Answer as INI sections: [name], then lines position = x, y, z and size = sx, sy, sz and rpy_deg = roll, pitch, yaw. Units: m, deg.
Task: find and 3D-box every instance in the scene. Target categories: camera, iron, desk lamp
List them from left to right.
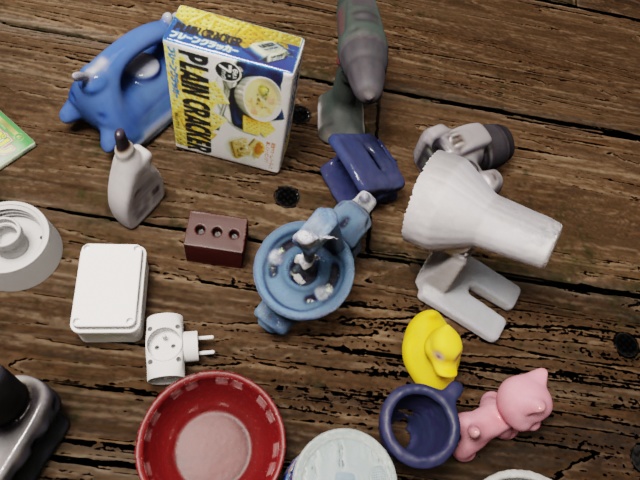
[iron]
position = -0.249, -0.250, 0.814
size = 0.118, 0.141, 0.259
rpy_deg = 34, 63, 8
[desk lamp]
position = 0.192, 0.007, 0.722
size = 0.203, 0.213, 0.118
rpy_deg = 32, 63, 7
[camera]
position = 0.233, -0.121, 0.856
size = 0.137, 0.101, 0.143
rpy_deg = -21, 69, -19

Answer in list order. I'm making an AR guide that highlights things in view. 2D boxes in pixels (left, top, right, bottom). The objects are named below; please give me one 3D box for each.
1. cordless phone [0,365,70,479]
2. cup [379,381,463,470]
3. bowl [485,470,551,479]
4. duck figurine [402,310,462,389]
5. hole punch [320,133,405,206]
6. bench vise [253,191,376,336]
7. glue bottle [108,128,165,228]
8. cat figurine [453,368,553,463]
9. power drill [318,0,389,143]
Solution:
[cordless phone]
position = -0.328, 0.193, 0.553
size = 0.094, 0.185, 0.148
rpy_deg = 20, 62, 1
[cup]
position = 0.114, 0.214, 0.671
size = 0.118, 0.095, 0.091
rpy_deg = -37, 75, -24
[bowl]
position = 0.218, 0.347, 0.634
size = 0.167, 0.074, 0.167
rpy_deg = 4, 63, -8
[duck figurine]
position = 0.150, 0.133, 0.723
size = 0.077, 0.086, 0.104
rpy_deg = 1, 63, -9
[hole punch]
position = 0.064, -0.106, 0.825
size = 0.101, 0.091, 0.108
rpy_deg = -23, 70, -20
[bench vise]
position = -0.005, -0.002, 0.688
size = 0.121, 0.219, 0.207
rpy_deg = 21, 62, 1
[glue bottle]
position = -0.235, -0.084, 0.715
size = 0.037, 0.173, 0.078
rpy_deg = 33, 63, 8
[cat figurine]
position = 0.219, 0.206, 0.681
size = 0.128, 0.117, 0.067
rpy_deg = -21, 69, -19
[power drill]
position = 0.048, -0.232, 0.819
size = 0.075, 0.208, 0.229
rpy_deg = 3, 63, -8
